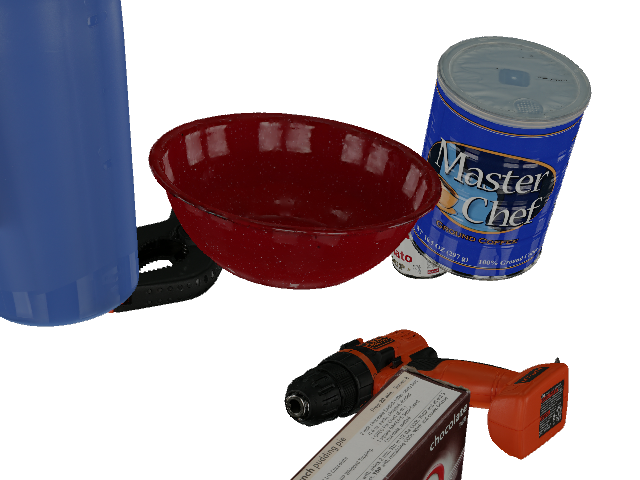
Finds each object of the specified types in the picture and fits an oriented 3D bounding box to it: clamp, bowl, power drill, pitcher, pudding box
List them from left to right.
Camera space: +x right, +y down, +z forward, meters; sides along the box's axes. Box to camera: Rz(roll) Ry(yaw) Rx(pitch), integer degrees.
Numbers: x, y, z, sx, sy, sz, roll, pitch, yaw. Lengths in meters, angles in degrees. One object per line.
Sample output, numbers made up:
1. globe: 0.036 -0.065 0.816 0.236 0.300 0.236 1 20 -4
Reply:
1. pitcher: -0.192 -0.066 0.692 0.149 0.243 0.145 -5 27 -5
2. clamp: -0.117 -0.001 0.925 0.165 0.036 0.209 30 41 32
3. bowl: -0.016 -0.018 0.597 0.162 0.055 0.162 6 26 -3
4. pudding box: 0.020 0.120 0.453 0.039 0.090 0.113 20 37 27
5. power drill: 0.088 0.120 0.847 0.188 0.057 0.184 10 16 33

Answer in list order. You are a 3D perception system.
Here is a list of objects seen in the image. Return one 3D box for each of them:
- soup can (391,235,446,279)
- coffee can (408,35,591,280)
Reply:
1. soup can: 0.106 -0.019 1.111 0.068 0.102 0.068 -3 34 2
2. coffee can: 0.122 -0.057 0.752 0.102 0.140 0.103 4 41 -4
